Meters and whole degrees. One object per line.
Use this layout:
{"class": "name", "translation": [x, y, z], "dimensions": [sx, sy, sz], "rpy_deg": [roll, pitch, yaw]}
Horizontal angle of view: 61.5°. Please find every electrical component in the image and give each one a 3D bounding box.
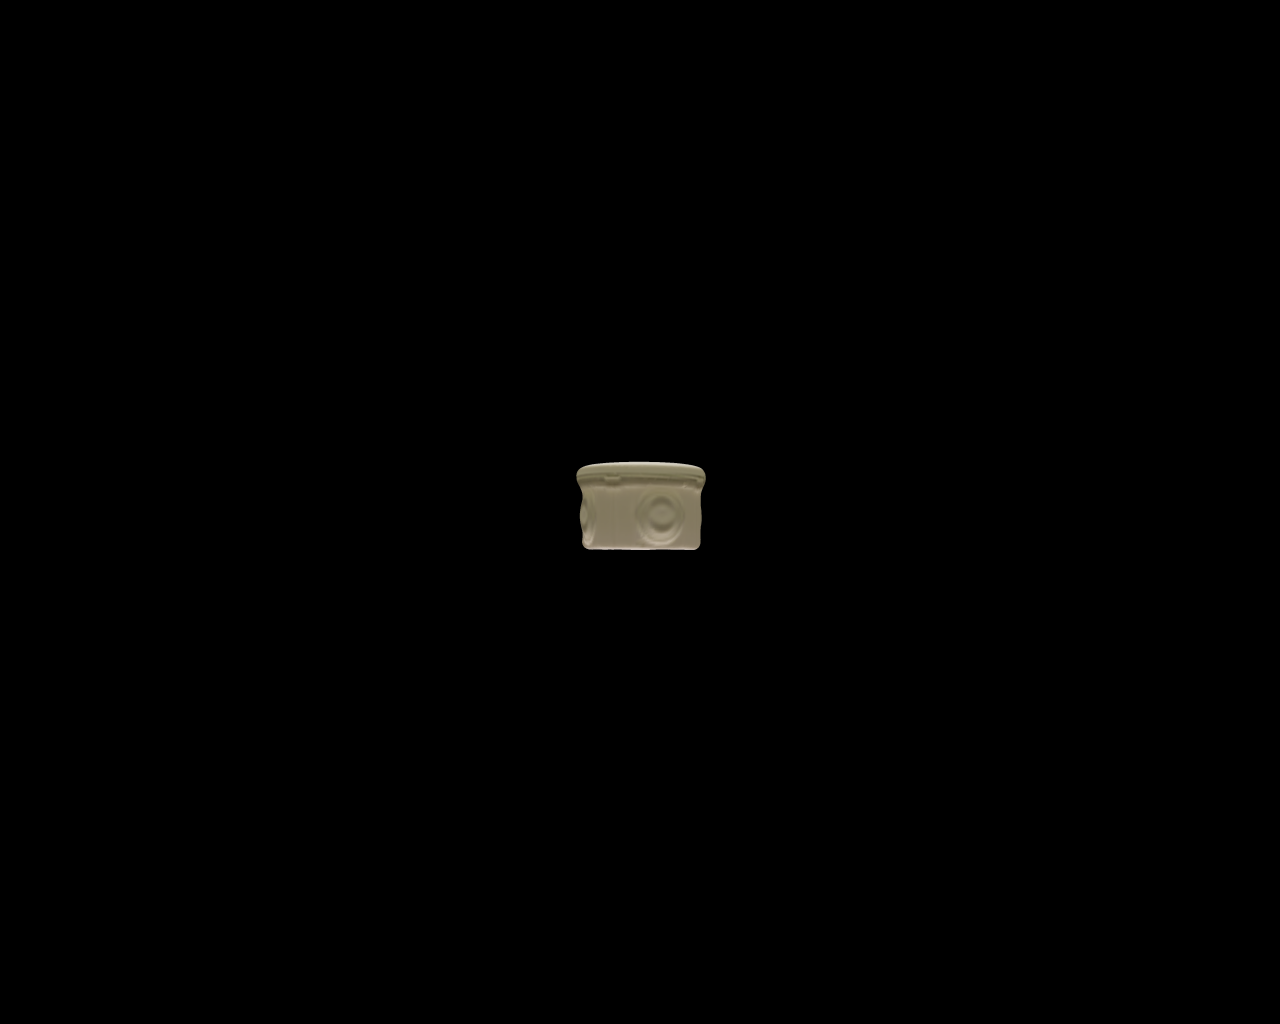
{"class": "electrical component", "translation": [0.001, -0.003, 0.650], "dimensions": [0.080, 0.051, 0.080], "rpy_deg": [0, -2, 0]}
